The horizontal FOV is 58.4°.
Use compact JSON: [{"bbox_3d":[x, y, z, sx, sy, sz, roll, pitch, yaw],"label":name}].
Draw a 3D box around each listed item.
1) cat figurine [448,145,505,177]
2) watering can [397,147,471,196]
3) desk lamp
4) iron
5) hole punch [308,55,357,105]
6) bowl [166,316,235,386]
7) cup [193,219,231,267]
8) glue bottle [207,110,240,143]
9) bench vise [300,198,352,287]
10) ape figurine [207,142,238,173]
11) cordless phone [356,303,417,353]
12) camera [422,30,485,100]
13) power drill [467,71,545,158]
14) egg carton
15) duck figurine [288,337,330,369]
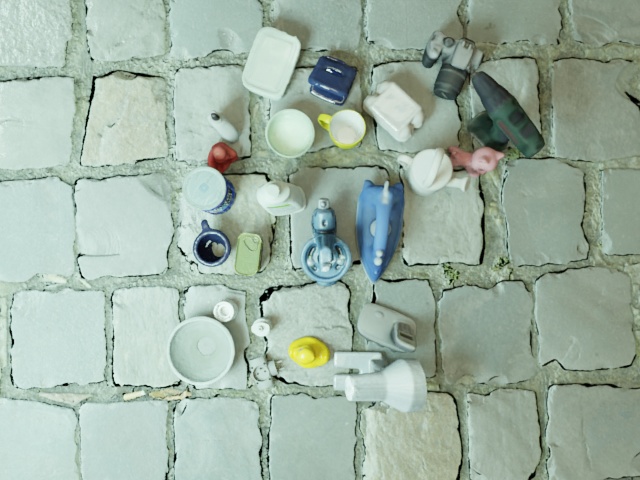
[{"bbox_3d":[0.377,-0.198,1.398,0.127,0.117,0.067,14,88,1],"label":"cat figurine"},{"bbox_3d":[0.271,-0.165,1.360,0.173,0.194,0.101,1,88,1],"label":"watering can"},{"bbox_3d":[0.133,0.330,1.335,0.203,0.213,0.118,0,88,1],"label":"desk lamp"},{"bbox_3d":[0.146,-0.020,1.383,0.118,0.141,0.258,5,88,1],"label":"iron"},{"bbox_3d":[0.030,-0.404,1.422,0.108,0.091,0.101,22,88,2],"label":"hole punch"},{"bbox_3d":[-0.286,0.269,1.410,0.167,0.074,0.167,0,88,1],"label":"bowl"},{"bbox_3d":[-0.262,0.008,1.409,0.091,0.095,0.118,-18,88,0],"label":"cup"},{"bbox_3d":[-0.241,-0.281,1.380,0.078,0.173,0.037,40,89,2],"label":"glue bottle"},{"bbox_3d":[0.001,0.009,1.344,0.121,0.219,0.207,-20,88,0],"label":"bench vise"},{"bbox_3d":[-0.245,-0.209,1.418,0.078,0.092,0.076,-6,88,1],"label":"ape figurine"},{"bbox_3d":[0.161,0.215,1.352,0.147,0.185,0.094,19,88,2],"label":"cordless phone"},{"bbox_3d":[0.318,-0.429,1.415,0.143,0.101,0.137,22,88,1],"label":"camera"},{"bbox_3d":[0.421,-0.283,1.356,0.075,0.208,0.229,-44,88,-1],"label":"power drill"},{"bbox_3d":[0.187,-0.323,1.429,0.150,0.069,0.107,42,89,2],"label":"egg carton"},{"bbox_3d":[-0.027,0.281,1.402,0.104,0.086,0.077,11,88,1],"label":"duck figurine"}]
